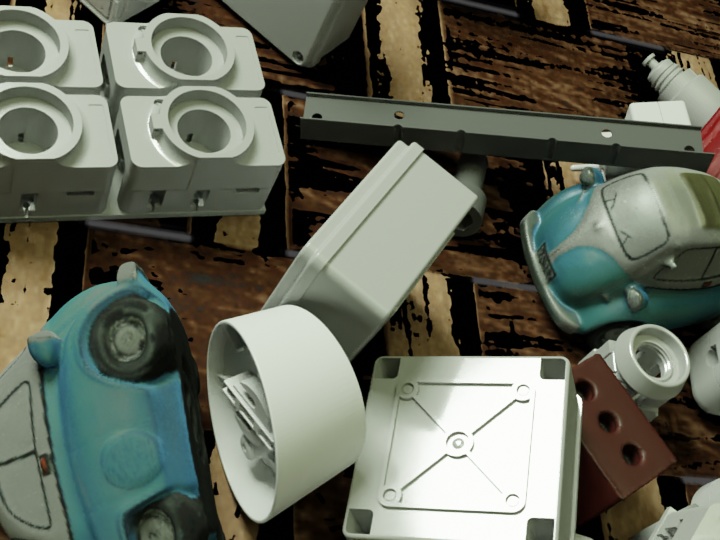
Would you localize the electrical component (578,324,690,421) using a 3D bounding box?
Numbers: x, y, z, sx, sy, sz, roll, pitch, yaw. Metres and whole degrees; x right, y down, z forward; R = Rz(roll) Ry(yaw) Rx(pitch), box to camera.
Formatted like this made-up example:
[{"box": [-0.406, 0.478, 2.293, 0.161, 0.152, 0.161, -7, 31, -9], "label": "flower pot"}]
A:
[{"box": [0.169, 0.064, 0.658, 0.066, 0.055, 0.048, 12, 56, -16], "label": "electrical component"}]

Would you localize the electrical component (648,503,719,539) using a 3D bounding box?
[{"box": [0.161, 0.220, 0.521, 0.105, 0.060, 0.186, 37, 70, 2], "label": "electrical component"}]

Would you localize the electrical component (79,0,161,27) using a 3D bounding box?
[{"box": [-0.158, -0.207, 0.690, 0.096, 0.061, 0.061, 42, 53, 7], "label": "electrical component"}]

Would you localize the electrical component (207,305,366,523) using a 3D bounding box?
[{"box": [-0.044, 0.069, 0.540, 0.064, 0.099, 0.099, -21, 69, -34], "label": "electrical component"}]

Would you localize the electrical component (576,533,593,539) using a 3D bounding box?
[{"box": [0.102, 0.156, 0.579, 0.079, 0.043, 0.077, 20, 54, -11], "label": "electrical component"}]

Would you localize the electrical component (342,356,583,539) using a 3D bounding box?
[{"box": [0.056, 0.102, 0.557, 0.109, 0.056, 0.108, -1, 52, 18], "label": "electrical component"}]

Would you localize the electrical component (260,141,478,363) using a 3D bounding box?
[{"box": [0.000, 0.000, 0.596, 0.056, 0.108, 0.108, 39, 53, 1], "label": "electrical component"}]

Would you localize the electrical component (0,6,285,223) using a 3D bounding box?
[{"box": [-0.147, -0.090, 0.621, 0.186, 0.060, 0.105, -3, 61, -24], "label": "electrical component"}]

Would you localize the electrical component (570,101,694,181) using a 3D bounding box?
[{"box": [0.187, -0.079, 0.753, 0.077, 0.065, 0.047, -3, 59, -2], "label": "electrical component"}]

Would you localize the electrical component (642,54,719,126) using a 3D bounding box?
[{"box": [0.249, -0.136, 0.829, 0.040, 0.040, 0.078, -34, 77, -35], "label": "electrical component"}]

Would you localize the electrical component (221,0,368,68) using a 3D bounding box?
[{"box": [-0.043, -0.210, 0.711, 0.109, 0.108, 0.056, 41, 50, 6], "label": "electrical component"}]

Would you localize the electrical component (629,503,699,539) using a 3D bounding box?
[{"box": [0.175, 0.180, 0.595, 0.079, 0.043, 0.077, -16, 67, -29], "label": "electrical component"}]

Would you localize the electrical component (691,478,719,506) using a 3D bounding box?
[{"box": [0.234, 0.145, 0.639, 0.055, 0.047, 0.055, 11, 56, -16], "label": "electrical component"}]

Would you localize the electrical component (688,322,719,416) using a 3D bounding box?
[{"box": [0.264, 0.068, 0.693, 0.095, 0.059, 0.053, 13, 55, -15], "label": "electrical component"}]
